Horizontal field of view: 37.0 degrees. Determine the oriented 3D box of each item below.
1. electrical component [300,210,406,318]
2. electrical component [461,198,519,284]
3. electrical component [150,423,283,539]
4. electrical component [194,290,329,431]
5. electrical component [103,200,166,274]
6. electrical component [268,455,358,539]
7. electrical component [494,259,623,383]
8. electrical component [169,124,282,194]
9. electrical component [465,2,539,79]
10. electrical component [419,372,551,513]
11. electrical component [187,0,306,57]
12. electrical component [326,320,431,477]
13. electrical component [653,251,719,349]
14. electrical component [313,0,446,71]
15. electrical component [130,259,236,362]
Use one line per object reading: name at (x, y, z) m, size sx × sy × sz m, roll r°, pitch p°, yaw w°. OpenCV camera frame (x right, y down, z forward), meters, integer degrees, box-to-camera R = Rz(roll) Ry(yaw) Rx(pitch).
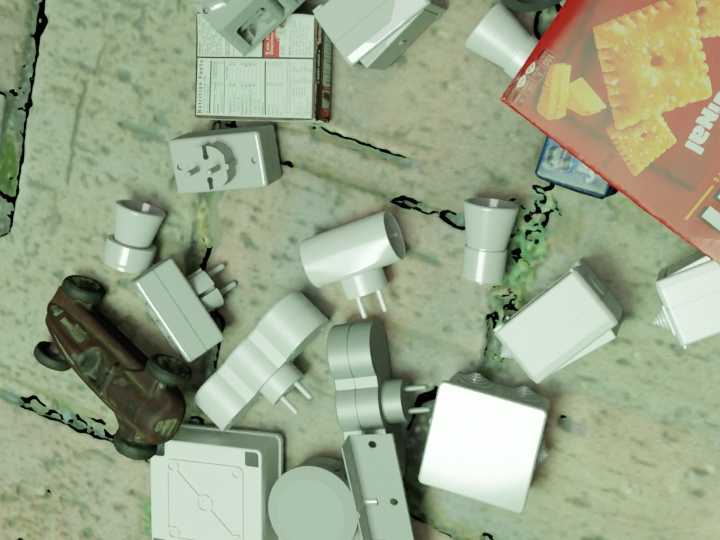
electrical component at (0.000, 0.000, 0.890) m, size 0.077 × 0.043 × 0.079 m, roll -19°, pitch 92°, yaw 19°
electrical component at (0.101, -0.022, 0.857) m, size 0.044 × 0.044 × 0.065 m, roll 10°, pitch 105°, yaw 16°
electrical component at (-0.126, 0.197, 0.951) m, size 0.109 × 0.056 × 0.108 m, roll 3°, pitch 99°, yaw 17°
electrical component at (-0.073, 0.090, 0.921) m, size 0.074 × 0.052 × 0.138 m, roll 44°, pitch 107°, yaw 8°
electrical component at (-0.200, -0.029, 0.949) m, size 0.045 × 0.045 × 0.055 m, roll 20°, pitch 104°, yaw 14°
electrical component at (-0.034, 0.201, 0.925) m, size 0.080 × 0.051 × 0.080 m, roll 2°, pitch 98°, yaw 17°
electrical component at (0.153, 0.046, 0.838) m, size 0.096 × 0.062 × 0.061 m, roll -41°, pitch 84°, yaw 18°
electrical component at (-0.119, -0.088, 0.895) m, size 0.083 × 0.075 × 0.047 m, roll -3°, pitch 106°, yaw 18°
electrical component at (0.120, -0.169, 0.830) m, size 0.065 × 0.044 × 0.044 m, roll 41°, pitch 107°, yaw 3°
electrical component at (0.103, 0.137, 0.874) m, size 0.100 × 0.048 × 0.099 m, roll 15°, pitch 102°, yaw 15°
electrical component at (-0.073, -0.257, 0.843) m, size 0.150 × 0.062 × 0.089 m, roll -42°, pitch 71°, yaw 7°
electrical component at (0.022, 0.110, 0.894) m, size 0.074 × 0.052 × 0.138 m, roll -8°, pitch 95°, yaw 18°
electrical component at (0.261, 0.014, 0.799) m, size 0.096 × 0.062 × 0.061 m, roll -23°, pitch 90°, yaw 19°
electrical component at (0.024, -0.204, 0.844) m, size 0.096 × 0.062 × 0.061 m, roll -36°, pitch 86°, yaw 19°
electrical component at (-0.144, 0.024, 0.935) m, size 0.076 × 0.047 × 0.083 m, roll -35°, pitch 100°, yaw -15°
